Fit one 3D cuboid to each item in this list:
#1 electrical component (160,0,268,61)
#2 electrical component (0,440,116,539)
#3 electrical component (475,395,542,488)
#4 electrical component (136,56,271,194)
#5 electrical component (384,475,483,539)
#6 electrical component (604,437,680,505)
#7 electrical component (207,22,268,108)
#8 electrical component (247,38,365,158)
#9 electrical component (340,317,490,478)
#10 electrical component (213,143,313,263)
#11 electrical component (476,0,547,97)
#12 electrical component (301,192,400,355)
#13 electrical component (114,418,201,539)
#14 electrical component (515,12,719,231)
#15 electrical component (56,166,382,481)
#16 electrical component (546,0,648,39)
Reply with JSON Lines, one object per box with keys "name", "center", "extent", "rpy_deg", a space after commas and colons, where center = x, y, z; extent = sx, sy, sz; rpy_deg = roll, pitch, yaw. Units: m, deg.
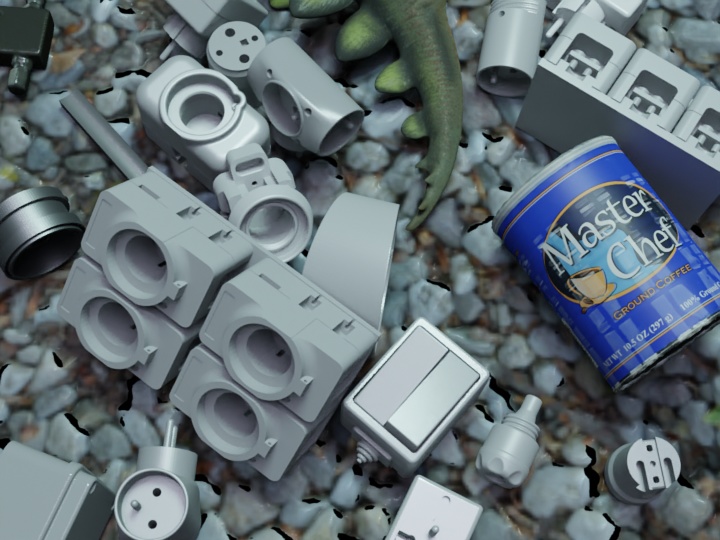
{"name": "electrical component", "center": [-0.119, -0.183, 0.796], "extent": [0.047, 0.066, 0.076], "rpy_deg": [46, 103, 14]}
{"name": "electrical component", "center": [-0.201, 0.169, 0.649], "extent": [0.057, 0.078, 0.113], "rpy_deg": [20, 70, 8]}
{"name": "electrical component", "center": [0.103, 0.111, 0.709], "extent": [0.035, 0.035, 0.061], "rpy_deg": [27, 68, 7]}
{"name": "electrical component", "center": [-0.111, -0.104, 0.765], "extent": [0.095, 0.059, 0.053], "rpy_deg": [40, 73, 12]}
{"name": "electrical component", "center": [0.039, 0.172, 0.660], "extent": [0.047, 0.075, 0.083], "rpy_deg": [26, 70, 7]}
{"name": "electrical component", "center": [0.184, 0.130, 0.699], "extent": [0.040, 0.046, 0.040], "rpy_deg": [1, 69, -2]}
{"name": "electrical component", "center": [-0.088, -0.149, 0.785], "extent": [0.045, 0.055, 0.045], "rpy_deg": [1, 70, -2]}
{"name": "electrical component", "center": [-0.043, -0.111, 0.762], "extent": [0.044, 0.079, 0.077], "rpy_deg": [-34, 72, -31]}
{"name": "electrical component", "center": [0.031, 0.087, 0.699], "extent": [0.062, 0.061, 0.096], "rpy_deg": [40, 73, 12]}
{"name": "electrical component", "center": [-0.064, -0.038, 0.723], "extent": [0.058, 0.078, 0.057], "rpy_deg": [-18, 32, -10]}
{"name": "electrical component", "center": [0.115, -0.176, 0.812], "extent": [0.043, 0.043, 0.081], "rpy_deg": [12, 69, 2]}
{"name": "electrical component", "center": [0.000, 0.000, 0.712], "extent": [0.064, 0.099, 0.099], "rpy_deg": [20, 70, 12]}
{"name": "electrical component", "center": [-0.122, 0.133, 0.667], "extent": [0.043, 0.077, 0.079], "rpy_deg": [5, 69, -1]}
{"name": "electrical component", "center": [0.197, -0.107, 0.765], "extent": [0.150, 0.089, 0.061], "rpy_deg": [33, 71, 9]}
{"name": "electrical component", "center": [-0.096, 0.035, 0.682], "extent": [0.186, 0.105, 0.060], "rpy_deg": [36, 31, 10]}
{"name": "electrical component", "center": [0.172, -0.198, 0.820], "extent": [0.066, 0.047, 0.076], "rpy_deg": [37, 72, 11]}
